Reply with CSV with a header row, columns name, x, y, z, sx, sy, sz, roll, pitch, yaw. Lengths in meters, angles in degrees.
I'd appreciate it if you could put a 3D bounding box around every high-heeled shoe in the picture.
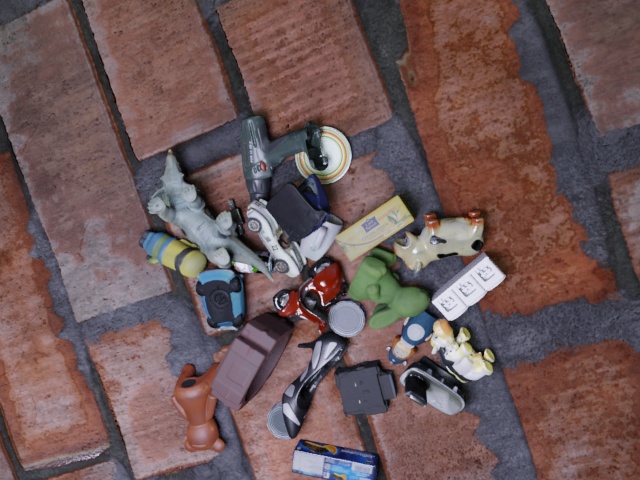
name,x,y,z,sx,sy,sz,roll,pitch,yaw
high-heeled shoe,-0.005,0.340,1.250,0.145,0.086,0.248,-4,75,36

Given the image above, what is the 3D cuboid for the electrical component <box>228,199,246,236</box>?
name,x,y,z,sx,sy,sz,roll,pitch,yaw
electrical component,-0.218,-0.050,1.312,0.063,0.021,0.094,-18,91,15

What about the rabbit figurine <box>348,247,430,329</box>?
name,x,y,z,sx,sy,sz,roll,pitch,yaw
rabbit figurine,0.153,0.122,1.190,0.170,0.121,0.159,30,108,12

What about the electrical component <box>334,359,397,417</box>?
name,x,y,z,sx,sy,sz,roll,pitch,yaw
electrical component,0.110,0.345,1.255,0.134,0.058,0.114,-15,94,15

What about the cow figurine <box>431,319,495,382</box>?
name,x,y,z,sx,sy,sz,roll,pitch,yaw
cow figurine,0.295,0.243,1.181,0.167,0.068,0.098,41,126,-9

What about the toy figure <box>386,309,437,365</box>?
name,x,y,z,sx,sy,sz,roll,pitch,yaw
toy figure,0.203,0.224,1.222,0.064,0.057,0.154,45,107,38

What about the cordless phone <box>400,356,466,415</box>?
name,x,y,z,sx,sy,sz,roll,pitch,yaw
cordless phone,0.245,0.334,1.157,0.147,0.184,0.088,34,97,8

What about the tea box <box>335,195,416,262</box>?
name,x,y,z,sx,sy,sz,roll,pitch,yaw
tea box,0.125,-0.028,1.194,0.170,0.098,0.068,-35,88,12

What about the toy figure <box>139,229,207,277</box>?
name,x,y,z,sx,sy,sz,roll,pitch,yaw
toy figure,-0.363,0.035,1.320,0.180,0.089,0.082,27,109,7

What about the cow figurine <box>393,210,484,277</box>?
name,x,y,z,sx,sy,sz,roll,pitch,yaw
cow figurine,0.258,0.008,1.172,0.195,0.085,0.127,-6,106,5

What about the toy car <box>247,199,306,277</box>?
name,x,y,z,sx,sy,sz,roll,pitch,yaw
toy car,-0.101,-0.005,1.240,0.056,0.073,0.201,-22,109,29

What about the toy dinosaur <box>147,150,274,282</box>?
name,x,y,z,sx,sy,sz,roll,pitch,yaw
toy dinosaur,-0.260,-0.026,1.245,0.131,0.192,0.405,-44,85,-4

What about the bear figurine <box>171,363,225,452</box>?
name,x,y,z,sx,sy,sz,roll,pitch,yaw
bear figurine,-0.292,0.424,1.343,0.120,0.132,0.195,-7,112,15

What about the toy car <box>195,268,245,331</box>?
name,x,y,z,sx,sy,sz,roll,pitch,yaw
toy car,-0.224,0.132,1.289,0.109,0.103,0.161,-7,108,13

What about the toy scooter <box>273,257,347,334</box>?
name,x,y,z,sx,sy,sz,roll,pitch,yaw
toy scooter,-0.004,0.133,1.225,0.184,0.075,0.135,-38,75,-13

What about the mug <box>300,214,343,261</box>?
name,x,y,z,sx,sy,sz,roll,pitch,yaw
mug,-0.003,-0.004,1.227,0.081,0.110,0.107,21,110,-10

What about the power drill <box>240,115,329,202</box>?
name,x,y,z,sx,sy,sz,roll,pitch,yaw
power drill,-0.087,-0.178,1.229,0.207,0.086,0.231,-5,101,34

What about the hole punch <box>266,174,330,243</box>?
name,x,y,z,sx,sy,sz,roll,pitch,yaw
hole punch,-0.036,-0.070,1.168,0.142,0.092,0.116,-37,90,40

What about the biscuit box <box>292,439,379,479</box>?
name,x,y,z,sx,sy,sz,roll,pitch,yaw
biscuit box,0.038,0.534,1.287,0.203,0.063,0.059,7,96,12

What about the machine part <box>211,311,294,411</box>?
name,x,y,z,sx,sy,sz,roll,pitch,yaw
machine part,-0.156,0.273,1.236,0.087,0.201,0.201,30,102,12
